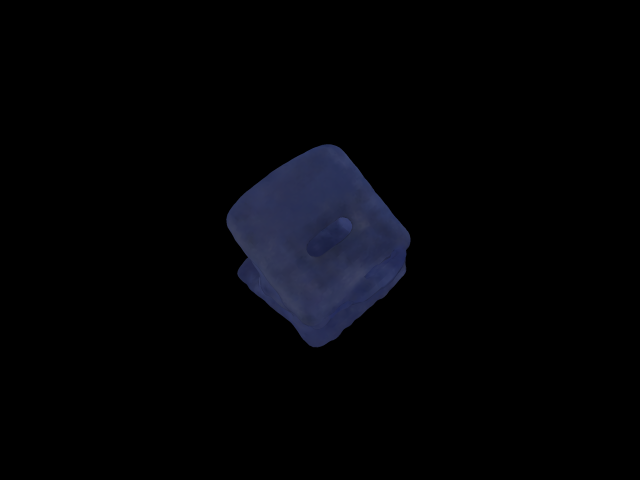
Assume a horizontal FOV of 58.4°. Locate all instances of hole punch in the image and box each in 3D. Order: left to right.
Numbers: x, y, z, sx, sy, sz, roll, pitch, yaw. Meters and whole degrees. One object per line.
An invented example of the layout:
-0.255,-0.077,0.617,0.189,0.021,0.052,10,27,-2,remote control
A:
0.004,0.001,0.400,0.109,0.091,0.101,-39,62,-24,hole punch
